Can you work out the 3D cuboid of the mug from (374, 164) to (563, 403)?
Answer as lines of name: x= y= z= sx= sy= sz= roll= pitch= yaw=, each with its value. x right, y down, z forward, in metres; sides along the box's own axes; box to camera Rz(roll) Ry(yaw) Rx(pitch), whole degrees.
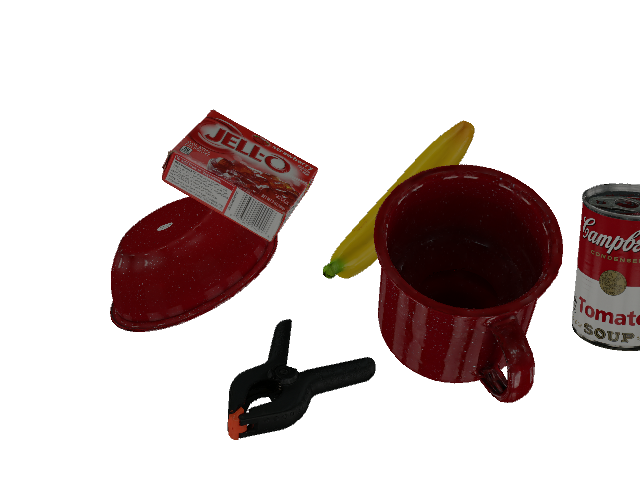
mug: x=0.077 y=0.030 z=0.549 sx=0.093 sy=0.117 sz=0.081 roll=-20 pitch=-33 yaw=-14

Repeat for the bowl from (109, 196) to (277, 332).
bowl: x=-0.120 y=0.008 z=0.917 sx=0.162 sy=0.055 sz=0.162 roll=-22 pitch=25 yaw=11

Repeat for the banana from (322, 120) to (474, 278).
banana: x=0.073 y=-0.029 z=0.989 sx=0.037 sy=0.197 sz=0.070 roll=43 pitch=-11 yaw=-3

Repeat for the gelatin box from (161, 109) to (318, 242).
gelatin box: x=-0.055 y=-0.047 z=0.734 sx=0.089 sy=0.030 sz=0.073 roll=30 pitch=34 yaw=2

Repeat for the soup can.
soup can: x=0.215 y=0.018 z=0.754 sx=0.068 sy=0.102 sz=0.068 roll=0 pitch=22 yaw=0

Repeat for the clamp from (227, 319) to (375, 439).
clamp: x=-0.041 y=0.137 z=1.068 sx=0.120 sy=0.039 sz=0.171 roll=24 pitch=35 yaw=38
